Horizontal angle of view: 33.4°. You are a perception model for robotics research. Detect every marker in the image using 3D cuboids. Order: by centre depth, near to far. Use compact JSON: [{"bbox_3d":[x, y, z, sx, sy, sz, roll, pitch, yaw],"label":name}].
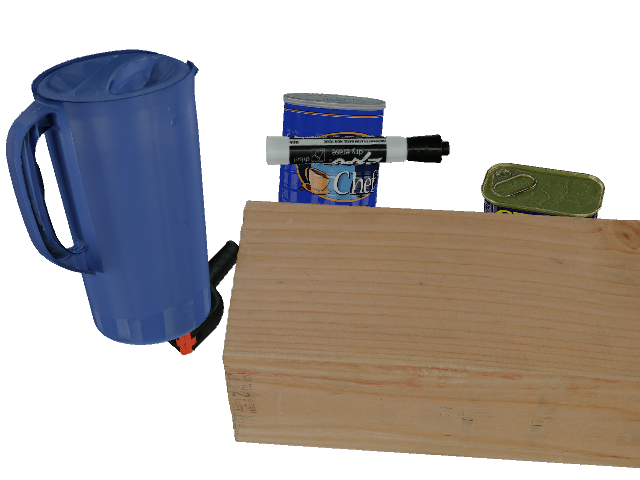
[{"bbox_3d":[0.025,-0.060,0.706,0.121,0.020,0.020,-1,0,0],"label":"marker"}]

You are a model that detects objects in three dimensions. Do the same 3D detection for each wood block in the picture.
[{"bbox_3d":[0.063,0.046,0.516,0.206,0.091,0.090,3,-36,3],"label":"wood block"}]

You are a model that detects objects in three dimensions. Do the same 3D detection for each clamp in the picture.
[{"bbox_3d":[-0.135,0.054,1.151,0.120,0.039,0.171,-15,40,-6],"label":"clamp"}]

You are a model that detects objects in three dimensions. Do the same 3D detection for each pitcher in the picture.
[{"bbox_3d":[-0.169,-0.031,0.918,0.149,0.243,0.145,-5,27,-1],"label":"pitcher"}]

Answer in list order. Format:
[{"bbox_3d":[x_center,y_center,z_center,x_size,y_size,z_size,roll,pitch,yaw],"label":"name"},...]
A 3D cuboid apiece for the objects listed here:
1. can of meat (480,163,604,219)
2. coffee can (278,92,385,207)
[{"bbox_3d":[0.192,-0.014,0.938,0.102,0.084,0.057,10,43,16],"label":"can of meat"},{"bbox_3d":[0.009,-0.075,1.083,0.103,0.140,0.103,4,12,-1],"label":"coffee can"}]
